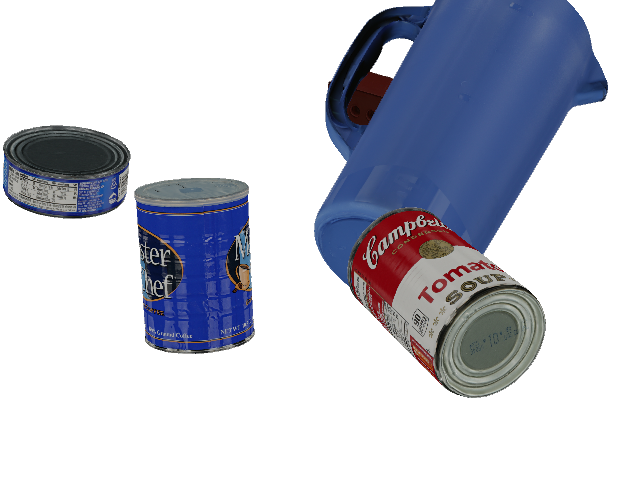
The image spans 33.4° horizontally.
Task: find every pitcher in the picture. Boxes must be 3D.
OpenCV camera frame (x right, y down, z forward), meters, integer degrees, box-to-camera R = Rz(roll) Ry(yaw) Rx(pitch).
[{"bbox_3d":[0.084,-0.074,0.765,0.149,0.242,0.145,-13,-53,49],"label":"pitcher"}]

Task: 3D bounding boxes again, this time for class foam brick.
[{"bbox_3d":[0.053,-0.151,1.179,0.078,0.053,0.051,21,38,34],"label":"foam brick"}]

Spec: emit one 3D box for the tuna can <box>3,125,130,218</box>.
[{"bbox_3d":[-0.176,-0.048,0.741,0.086,0.034,0.086,8,27,-4],"label":"tuna can"}]

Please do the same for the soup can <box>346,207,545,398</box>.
[{"bbox_3d":[0.067,0.033,0.587,0.068,0.068,0.102,0,25,-28],"label":"soup can"}]

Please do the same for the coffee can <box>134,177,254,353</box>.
[{"bbox_3d":[-0.114,0.020,0.974,0.103,0.140,0.103,-2,14,0],"label":"coffee can"}]
